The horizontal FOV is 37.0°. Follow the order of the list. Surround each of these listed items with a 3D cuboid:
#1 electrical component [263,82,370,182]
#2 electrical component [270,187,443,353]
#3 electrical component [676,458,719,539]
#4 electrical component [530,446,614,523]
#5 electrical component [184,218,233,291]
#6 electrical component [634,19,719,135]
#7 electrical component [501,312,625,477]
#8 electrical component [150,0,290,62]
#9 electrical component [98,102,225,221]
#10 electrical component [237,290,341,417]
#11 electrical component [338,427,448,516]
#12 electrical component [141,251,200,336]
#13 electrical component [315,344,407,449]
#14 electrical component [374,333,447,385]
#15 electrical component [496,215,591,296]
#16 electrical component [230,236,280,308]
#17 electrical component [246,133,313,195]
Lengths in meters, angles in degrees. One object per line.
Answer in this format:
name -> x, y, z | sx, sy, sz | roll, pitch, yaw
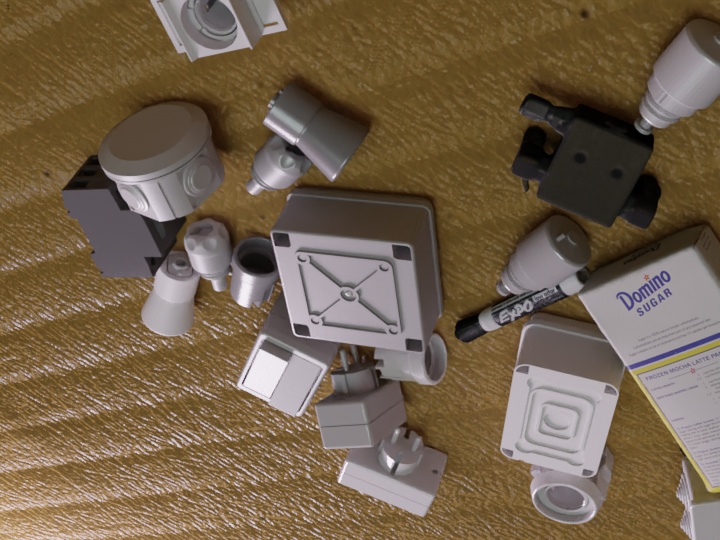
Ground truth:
electrical component -> -0.032, -0.095, 0.721 | 0.065, 0.044, 0.044 | 36, 135, -4
electrical component -> 0.000, 0.000, 0.786 | 0.109, 0.056, 0.108 | 6, 133, 18
electrical component -> 0.295, 0.181, 0.821 | 0.100, 0.048, 0.099 | -10, 129, 11
electrical component -> 0.170, 0.166, 0.869 | 0.058, 0.057, 0.078 | -20, 121, 36
electrical component -> -0.116, -0.009, 0.842 | 0.035, 0.035, 0.061 | 7, 135, 17
electrical component -> 0.185, -0.107, 0.617 | 0.040, 0.040, 0.078 | 30, 136, -6
electrical component -> 0.153, 0.093, 0.808 | 0.078, 0.057, 0.113 | 13, 135, 12
electrical component -> -0.082, -0.165, 0.660 | 0.081, 0.063, 0.042 | -5, 128, 26
electrical component -> -0.138, -0.077, 0.756 | 0.080, 0.080, 0.051 | 2, 137, 22
electrical component -> -0.058, 0.074, 0.877 | 0.062, 0.061, 0.096 | 26, 136, -2
electrical component -> 0.033, 0.162, 0.930 | 0.083, 0.047, 0.075 | 22, 136, 3
electrical component -> -0.152, 0.017, 0.878 | 0.044, 0.044, 0.065 | 23, 131, 1
electrical component -> -0.002, 0.098, 0.879 | 0.047, 0.066, 0.076 | -8, 98, 29
electrical component -> 0.040, 0.070, 0.848 | 0.046, 0.040, 0.040 | -2, 130, 33
electrical component -> 0.123, -0.005, 0.740 | 0.040, 0.040, 0.078 | 37, 135, -13
electrical component -> -0.081, 0.003, 0.836 | 0.040, 0.040, 0.046 | 23, 141, 2
electrical component -> -0.061, -0.072, 0.759 | 0.035, 0.035, 0.061 | 39, 137, -14
